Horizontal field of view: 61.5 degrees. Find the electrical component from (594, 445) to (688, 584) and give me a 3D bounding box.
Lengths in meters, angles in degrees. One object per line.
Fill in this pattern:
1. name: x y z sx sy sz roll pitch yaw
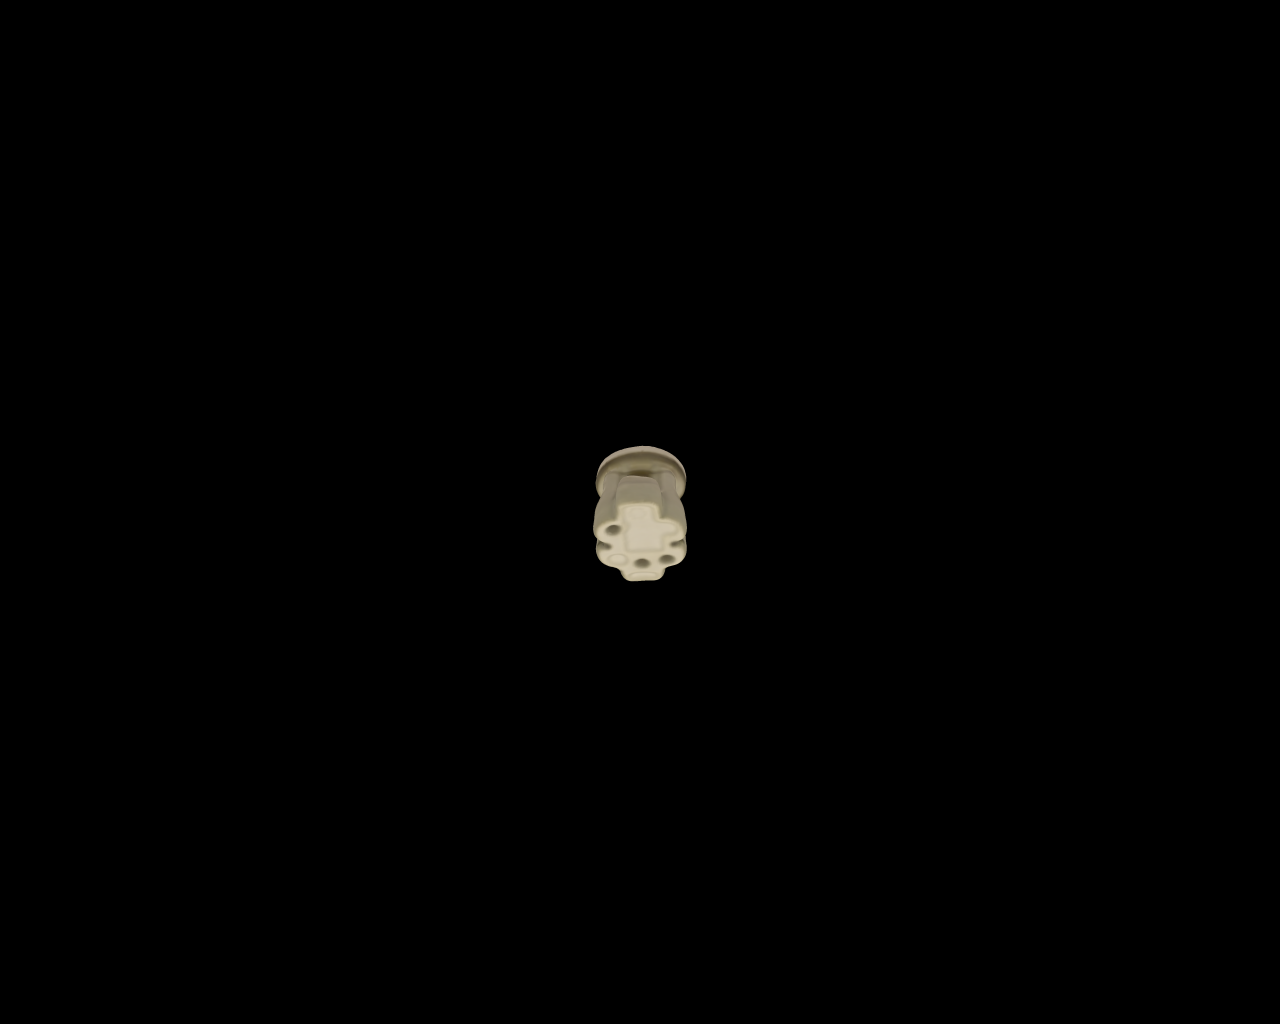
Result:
1. electrical component: 0.001 -0.003 0.650 0.058 0.057 0.078 -2 -40 2
